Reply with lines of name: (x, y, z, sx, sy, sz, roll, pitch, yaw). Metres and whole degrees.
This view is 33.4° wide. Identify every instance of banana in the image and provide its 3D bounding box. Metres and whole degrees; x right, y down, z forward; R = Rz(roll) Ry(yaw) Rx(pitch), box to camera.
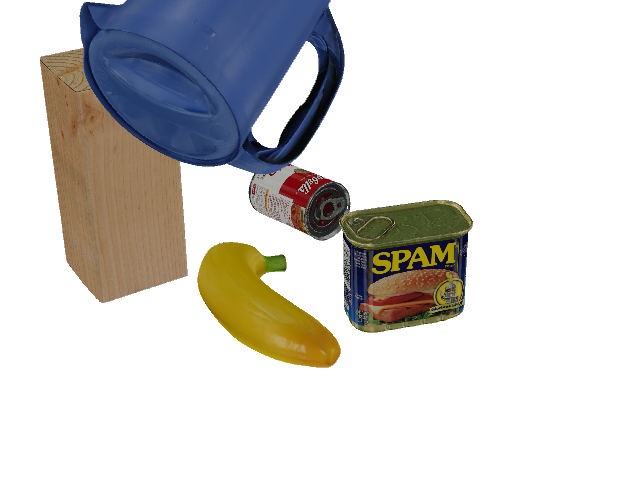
banana: (-0.040, 0.032, 0.666, 0.069, 0.037, 0.198, -3, 17, -10)

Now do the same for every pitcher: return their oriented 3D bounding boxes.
pitcher: (-0.054, -0.176, 0.817, 0.145, 0.242, 0.149, 17, -32, 26)

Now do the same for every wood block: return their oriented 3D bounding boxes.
wood block: (-0.182, -0.062, 0.952, 0.090, 0.206, 0.090, -18, 36, -27)

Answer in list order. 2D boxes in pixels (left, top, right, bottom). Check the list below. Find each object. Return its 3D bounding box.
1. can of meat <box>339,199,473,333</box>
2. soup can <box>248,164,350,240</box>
can of meat: (0.068, 0.021, 0.854, 0.102, 0.084, 0.057, -8, 30, -12)
soup can: (-0.025, -0.047, 1.216, 0.068, 0.068, 0.102, 0, 18, -45)
